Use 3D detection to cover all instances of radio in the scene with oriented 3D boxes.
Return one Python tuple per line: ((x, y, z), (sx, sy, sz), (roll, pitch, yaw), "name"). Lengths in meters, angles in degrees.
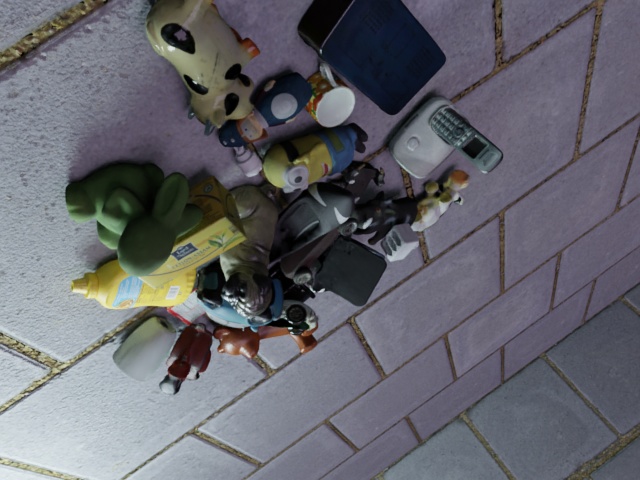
((0.082, -0.292, 0.806), (0.131, 0.073, 0.229), (-48, 141, 16), "radio")

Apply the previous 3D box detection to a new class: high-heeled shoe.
((-0.041, -0.018, 0.923), (0.145, 0.086, 0.249), (-44, -172, -24), "high-heeled shoe")

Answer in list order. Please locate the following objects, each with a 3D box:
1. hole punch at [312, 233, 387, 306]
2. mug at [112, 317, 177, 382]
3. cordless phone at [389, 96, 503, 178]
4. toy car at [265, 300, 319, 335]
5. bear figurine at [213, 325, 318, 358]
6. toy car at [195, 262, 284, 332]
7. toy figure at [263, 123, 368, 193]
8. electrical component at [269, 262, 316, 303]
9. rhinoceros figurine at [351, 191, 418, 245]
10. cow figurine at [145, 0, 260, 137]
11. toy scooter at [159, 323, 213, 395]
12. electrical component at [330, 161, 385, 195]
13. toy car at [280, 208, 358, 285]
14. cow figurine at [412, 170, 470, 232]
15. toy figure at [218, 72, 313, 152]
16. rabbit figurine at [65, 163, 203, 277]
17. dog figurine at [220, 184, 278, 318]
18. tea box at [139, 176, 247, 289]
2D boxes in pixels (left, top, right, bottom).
((0.063, 0.057, 1.067), (0.142, 0.116, 0.092), (-60, 175, 10), "hole punch")
((-0.314, 0.201, 1.011), (0.107, 0.081, 0.109), (-51, 147, 3), "mug")
((0.230, -0.159, 0.981), (0.146, 0.184, 0.088), (-46, 148, 11), "cordless phone")
((-0.103, 0.144, 1.062), (0.202, 0.056, 0.073), (7, 150, 3), "toy car")
((-0.117, 0.201, 1.135), (0.196, 0.132, 0.120), (-26, 146, -25), "bear figurine")
((-0.153, 0.112, 0.972), (0.161, 0.109, 0.103), (13, 133, -21), "toy car")
((-0.009, -0.140, 0.891), (0.180, 0.089, 0.082), (-32, 134, -23), "toy figure")
((-0.058, 0.101, 1.120), (0.048, 0.075, 0.119), (-40, 147, 2), "electrical component")
((0.124, -0.047, 1.084), (0.190, 0.073, 0.112), (-7, 154, -38), "rhinoceros figurine")
((-0.145, -0.220, 0.684), (0.127, 0.086, 0.194), (-45, 146, 0), "cow figurine")
((-0.249, 0.216, 1.049), (0.184, 0.075, 0.135), (-114, -131, -89), "toy scooter")
((0.074, -0.117, 1.013), (0.102, 0.045, 0.078), (8, 123, -44), "electrical component")
((-0.002, -0.003, 1.028), (0.053, 0.089, 0.202), (22, 117, -46), "toy car")
((0.262, -0.081, 1.190), (0.167, 0.068, 0.098), (-34, 150, 1), "cow figurine")
((-0.084, -0.187, 0.795), (0.154, 0.064, 0.058), (-38, -176, -2), "toy figure")
((-0.243, -0.022, 0.743), (0.159, 0.170, 0.121), (-28, 144, -11), "rabbit figurine")
((-0.104, 0.014, 0.884), (0.121, 0.191, 0.172), (16, 117, -48), "dog figurine")
((-0.208, -0.011, 0.825), (0.170, 0.098, 0.068), (-27, 143, 7), "tea box")
